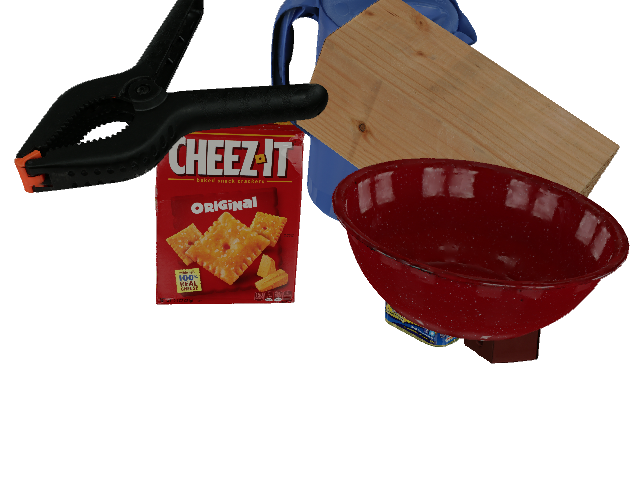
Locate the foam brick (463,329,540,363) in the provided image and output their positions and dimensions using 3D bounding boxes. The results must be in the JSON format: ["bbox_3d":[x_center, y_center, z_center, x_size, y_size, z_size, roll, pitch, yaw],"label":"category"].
[{"bbox_3d":[0.169,0.067,0.982,0.051,0.078,0.053,-5,18,-23],"label":"foam brick"}]

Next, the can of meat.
[{"bbox_3d":[0.123,0.068,1.259,0.057,0.084,0.102,-25,38,-38],"label":"can of meat"}]

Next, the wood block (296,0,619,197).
[{"bbox_3d":[0.097,-0.077,0.780,0.206,0.091,0.090,37,49,13],"label":"wood block"}]

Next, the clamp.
[{"bbox_3d":[-0.110,-0.090,0.740,0.165,0.036,0.209,34,59,30],"label":"clamp"}]

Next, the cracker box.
[{"bbox_3d":[-0.105,-0.034,1.215,0.164,0.214,0.072,1,22,-8],"label":"cracker box"}]

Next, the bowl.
[{"bbox_3d":[0.083,0.009,0.591,0.162,0.055,0.162,6,25,-3],"label":"bowl"}]

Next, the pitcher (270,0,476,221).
[{"bbox_3d":[0.041,-0.136,1.053,0.144,0.243,0.149,-25,54,-31],"label":"pitcher"}]
